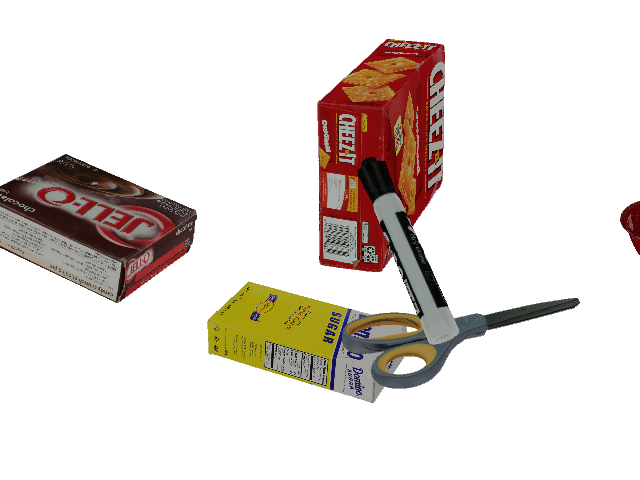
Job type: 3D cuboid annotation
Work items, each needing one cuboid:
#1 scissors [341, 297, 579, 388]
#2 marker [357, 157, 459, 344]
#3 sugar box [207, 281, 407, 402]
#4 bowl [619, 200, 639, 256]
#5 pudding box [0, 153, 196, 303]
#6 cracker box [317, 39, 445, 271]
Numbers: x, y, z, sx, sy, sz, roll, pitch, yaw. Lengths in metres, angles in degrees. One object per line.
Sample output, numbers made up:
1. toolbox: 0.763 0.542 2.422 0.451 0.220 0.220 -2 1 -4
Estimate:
1. scissors: 0.118 0.080 0.852 0.201 0.016 0.096 -3 32 -1
2. marker: 0.050 0.003 0.627 0.020 0.121 0.020 -18 -22 -8
3. sugar box: -0.012 0.095 1.040 0.176 0.048 0.093 11 28 20
4. bowl: 0.399 0.003 1.128 0.162 0.055 0.162 -3 23 1
5. pudding box: -0.153 -0.011 0.708 0.113 0.039 0.089 21 28 16
6. cracker box: 0.064 -0.088 1.039 0.072 0.164 0.213 9 28 19
